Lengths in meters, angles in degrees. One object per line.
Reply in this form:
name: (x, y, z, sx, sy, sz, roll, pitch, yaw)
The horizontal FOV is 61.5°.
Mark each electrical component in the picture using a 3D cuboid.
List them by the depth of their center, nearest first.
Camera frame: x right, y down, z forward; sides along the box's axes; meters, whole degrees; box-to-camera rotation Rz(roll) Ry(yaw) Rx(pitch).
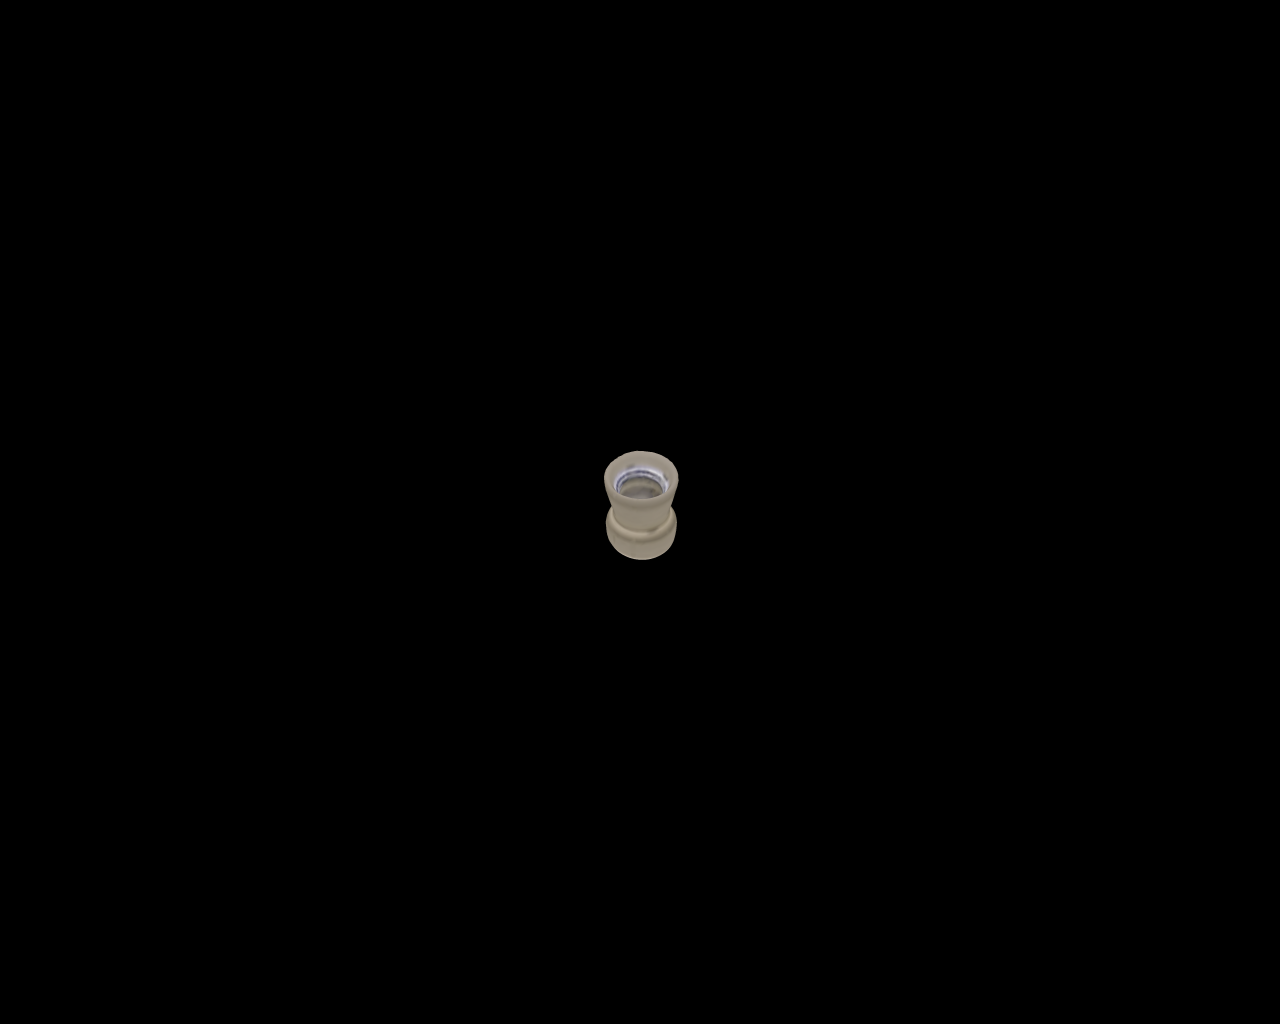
electrical component: (0.001, -0.003, 0.650, 0.045, 0.055, 0.045, 0, 45, 0)
